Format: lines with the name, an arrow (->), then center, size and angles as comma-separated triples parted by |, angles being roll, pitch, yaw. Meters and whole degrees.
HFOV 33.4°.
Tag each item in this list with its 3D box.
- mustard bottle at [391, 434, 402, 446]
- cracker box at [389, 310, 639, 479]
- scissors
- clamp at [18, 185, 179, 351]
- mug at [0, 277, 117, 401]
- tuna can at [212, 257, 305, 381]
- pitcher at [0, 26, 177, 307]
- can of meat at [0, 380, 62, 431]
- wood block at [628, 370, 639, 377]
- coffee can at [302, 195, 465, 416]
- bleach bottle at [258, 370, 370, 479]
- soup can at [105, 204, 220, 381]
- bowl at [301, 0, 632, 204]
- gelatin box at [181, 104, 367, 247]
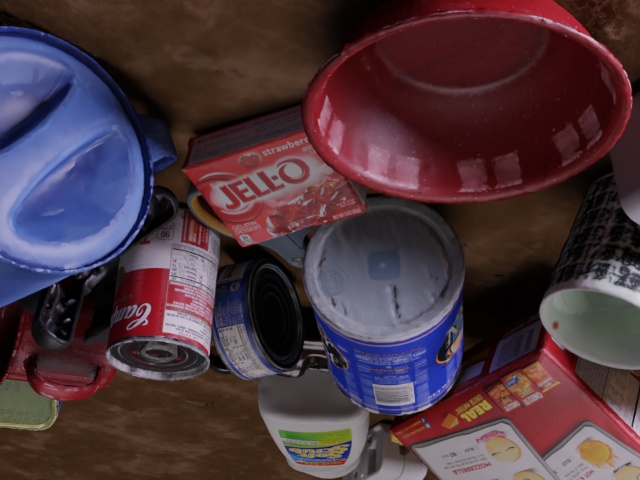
mustard bottle -> 0.163, 0.183, 1.009 | 0.191, 0.058, 0.096 | 0, 158, 6
cracker box -> 0.186, 0.163, 0.803 | 0.213, 0.072, 0.164 | 44, 131, -9
scissors -> -0.005, 0.001, 0.737 | 0.096, 0.016, 0.201 | -20, 144, 35
clamp -> -0.163, 0.024, 0.689 | 0.039, 0.120, 0.172 | 49, 150, -15
mug -> -0.192, 0.075, 0.794 | 0.081, 0.117, 0.093 | 12, 119, -26
tuna can -> -0.044, 0.056, 0.770 | 0.034, 0.086, 0.086 | -14, 147, 24
pitcher -> -0.206, -0.015, 0.628 | 0.149, 0.145, 0.243 | 35, 143, -27
can of meat -> -0.253, 0.108, 0.866 | 0.102, 0.084, 0.057 | 5, 115, -4
wood block -> 0.321, 0.065, 0.715 | 0.206, 0.090, 0.091 | 8, -174, -10
coffee can -> 0.047, 0.049, 0.729 | 0.103, 0.103, 0.140 | -1, 151, 7
bleach bottle -> 0.007, 0.180, 1.017 | 0.102, 0.068, 0.251 | -1, 153, 7
soup can -> -0.104, 0.035, 0.718 | 0.068, 0.102, 0.068 | 2, 151, 1
bowl -> 0.072, -0.081, 0.539 | 0.162, 0.055, 0.162 | 2, 151, 1
gelatin box -> -0.026, -0.037, 0.635 | 0.089, 0.030, 0.073 | -15, 133, 22
